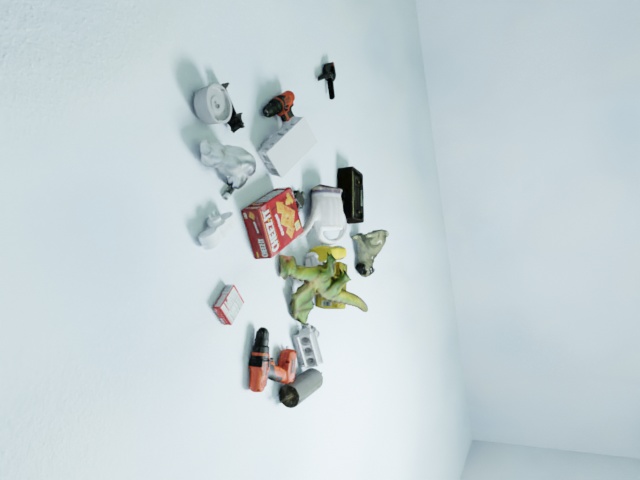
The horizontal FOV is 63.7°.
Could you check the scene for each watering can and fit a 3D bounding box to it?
[{"bbox_3d":[0.006,-0.095,1.880,0.347,0.103,0.225,3,81,-58],"label":"watering can"}]

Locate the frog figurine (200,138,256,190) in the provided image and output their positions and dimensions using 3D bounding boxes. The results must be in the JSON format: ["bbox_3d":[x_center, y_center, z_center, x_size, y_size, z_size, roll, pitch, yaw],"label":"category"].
[{"bbox_3d":[-0.254,-0.225,1.403,0.157,0.122,0.140,55,6,-30],"label":"frog figurine"}]

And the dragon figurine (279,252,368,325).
[{"bbox_3d":[-0.001,0.185,1.769,0.244,0.123,0.404,-41,117,-11],"label":"dragon figurine"}]
